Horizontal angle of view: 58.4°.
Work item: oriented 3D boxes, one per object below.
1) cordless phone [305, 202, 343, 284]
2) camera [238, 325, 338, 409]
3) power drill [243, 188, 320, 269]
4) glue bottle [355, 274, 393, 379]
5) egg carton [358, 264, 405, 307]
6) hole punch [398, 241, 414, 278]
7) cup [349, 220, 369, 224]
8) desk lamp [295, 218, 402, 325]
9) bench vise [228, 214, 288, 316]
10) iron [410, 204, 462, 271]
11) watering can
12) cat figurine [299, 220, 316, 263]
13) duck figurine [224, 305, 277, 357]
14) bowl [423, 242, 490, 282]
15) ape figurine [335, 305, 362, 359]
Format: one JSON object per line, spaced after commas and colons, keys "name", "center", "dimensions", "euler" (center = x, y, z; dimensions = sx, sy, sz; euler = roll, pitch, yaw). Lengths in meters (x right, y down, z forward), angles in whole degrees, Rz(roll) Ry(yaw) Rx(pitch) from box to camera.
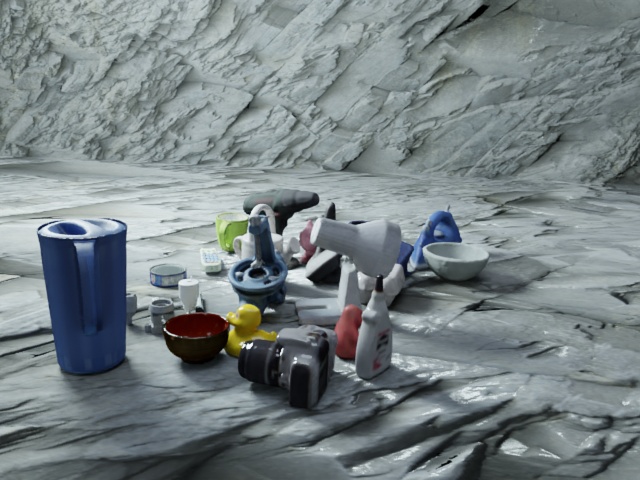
{"name": "cordless phone", "center": [0.013, 0.005, 1.405], "dimensions": [0.094, 0.185, 0.147], "euler": [2, 16, -2]}
{"name": "camera", "center": [-0.051, 0.183, 0.912], "dimensions": [0.136, 0.101, 0.143], "euler": [6, 16, 14]}
{"name": "power drill", "center": [-0.101, -0.035, 1.491], "dimensions": [0.228, 0.208, 0.076], "euler": [11, 18, 30]}
{"name": "glue bottle", "center": [0.093, 0.140, 0.953], "dimensions": [0.037, 0.173, 0.078], "euler": [13, 19, 34]}
{"name": "egg carton", "center": [0.136, 0.097, 1.308], "dimensions": [0.107, 0.069, 0.150], "euler": [6, 16, 14]}
{"name": "hole punch", "center": [0.174, 0.051, 1.438], "dimensions": [0.108, 0.091, 0.101], "euler": [13, 19, 33]}
{"name": "cup", "center": [0.134, 0.000, 1.610], "dimensions": [0.117, 0.095, 0.092], "euler": [8, 16, 19]}
{"name": "desk lamp", "center": [0.056, 0.059, 1.165], "dimensions": [0.203, 0.213, 0.117], "euler": [-1, 16, -11]}
{"name": "bench vise", "center": [-0.127, 0.041, 1.189], "dimensions": [0.121, 0.220, 0.207], "euler": [1, 16, -5]}
{"name": "iron", "center": [0.318, -0.013, 1.597], "dimensions": [0.118, 0.141, 0.259], "euler": [11, 17, 27]}
{"name": "watering can", "center": [-0.127, 0.012, 1.342], "dimensions": [0.172, 0.194, 0.101], "euler": [4, 16, 7]}
{"name": "cat figurine", "center": [-0.013, 0.003, 1.535], "dimensions": [0.067, 0.118, 0.128], "euler": [12, 18, 31]}
{"name": "duck figurine", "center": [-0.123, 0.158, 1.019], "dimensions": [0.104, 0.086, 0.078], "euler": [7, 16, 17]}
{"name": "bowl", "center": [0.342, 0.062, 1.456], "dimensions": [0.167, 0.075, 0.167], "euler": [2, 15, 0]}
{"name": "ape figurine", "center": [0.057, 0.161, 1.024], "dimensions": [0.076, 0.092, 0.077], "euler": [-4, 17, -20]}
